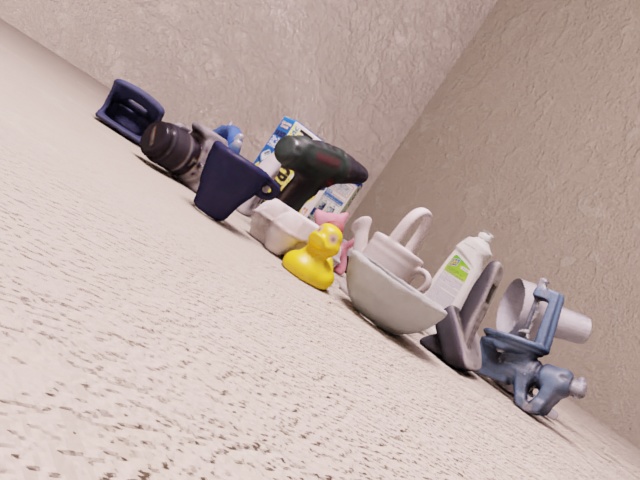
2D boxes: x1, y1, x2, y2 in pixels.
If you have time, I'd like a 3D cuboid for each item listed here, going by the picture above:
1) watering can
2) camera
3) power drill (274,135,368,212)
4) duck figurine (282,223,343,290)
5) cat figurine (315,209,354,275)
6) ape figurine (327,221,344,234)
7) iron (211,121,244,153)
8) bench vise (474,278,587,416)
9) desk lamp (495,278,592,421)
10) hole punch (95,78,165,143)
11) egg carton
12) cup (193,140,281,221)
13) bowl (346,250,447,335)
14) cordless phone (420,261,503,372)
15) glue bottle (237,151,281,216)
[{"bbox_3d":[0.120,0.023,0.977,0.172,0.194,0.101,35,3,10],"label":"watering can"},{"bbox_3d":[-0.227,-0.154,0.944,0.142,0.101,0.137,36,4,36],"label":"camera"},{"bbox_3d":[-0.023,-0.087,1.047,0.075,0.208,0.231,36,4,36],"label":"power drill"},{"bbox_3d":[0.001,0.018,0.814,0.077,0.086,0.105,35,3,22],"label":"duck figurine"},{"bbox_3d":[0.027,-0.008,1.199,0.127,0.117,0.067,37,4,42],"label":"cat figurine"},{"bbox_3d":[0.010,0.004,1.077,0.076,0.092,0.078,34,3,3],"label":"ape figurine"},{"bbox_3d":[-0.195,-0.169,1.139,0.119,0.141,0.257,33,3,-25],"label":"iron"},{"bbox_3d":[0.398,0.192,1.039,0.207,0.219,0.122,35,3,22],"label":"bench vise"},{"bbox_3d":[0.428,0.210,1.149,0.203,0.213,0.118,34,3,-4],"label":"desk lamp"},{"bbox_3d":[-0.351,-0.240,1.070,0.109,0.091,0.101,33,3,-16],"label":"hole punch"},{"bbox_3d":[-0.037,-0.003,0.899,0.151,0.069,0.107,31,4,-45],"label":"egg carton"},{"bbox_3d":[-0.121,-0.069,0.799,0.118,0.095,0.091,32,3,-30],"label":"cup"},{"bbox_3d":[0.098,0.089,0.841,0.167,0.074,0.167,34,3,-2],"label":"bowl"},{"bbox_3d":[0.266,0.128,0.967,0.094,0.185,0.148,36,3,28],"label":"cordless phone"},{"bbox_3d":[-0.107,-0.127,1.116,0.037,0.173,0.078,34,3,7],"label":"glue bottle"}]
